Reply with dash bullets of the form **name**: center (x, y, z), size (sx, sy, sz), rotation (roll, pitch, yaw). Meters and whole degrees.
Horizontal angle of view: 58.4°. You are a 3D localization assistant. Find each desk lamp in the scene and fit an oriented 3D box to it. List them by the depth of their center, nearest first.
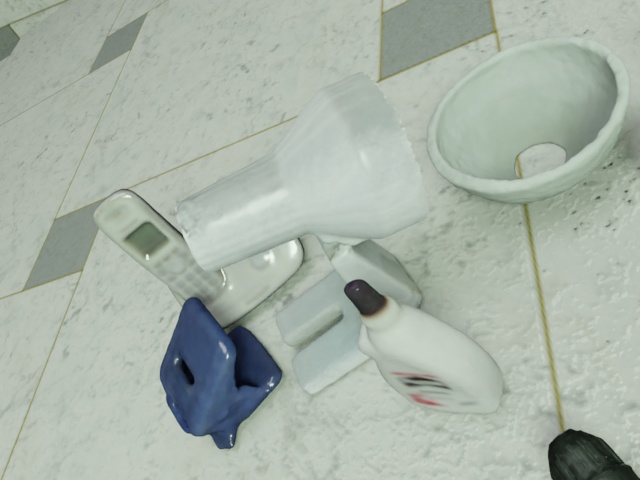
- **desk lamp**: center (0.004, 0.002, 0.458), size (0.203, 0.214, 0.117), rotation (-37, 42, 8)

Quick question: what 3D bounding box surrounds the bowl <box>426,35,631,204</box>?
- **bowl**: center (0.182, -0.091, 0.498), size (0.167, 0.075, 0.167), rotation (-21, 47, 24)

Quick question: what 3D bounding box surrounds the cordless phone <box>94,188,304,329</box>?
- **cordless phone**: center (-0.117, -0.004, 0.579), size (0.147, 0.186, 0.094), rotation (-40, 42, 5)

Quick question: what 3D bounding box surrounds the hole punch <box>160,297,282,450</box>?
- **hole punch**: center (-0.107, 0.124, 0.539), size (0.101, 0.091, 0.108), rotation (-48, 42, -5)

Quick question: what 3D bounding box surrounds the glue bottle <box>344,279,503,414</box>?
- **glue bottle**: center (0.062, 0.072, 0.387), size (0.078, 0.174, 0.037), rotation (-9, 53, 33)
